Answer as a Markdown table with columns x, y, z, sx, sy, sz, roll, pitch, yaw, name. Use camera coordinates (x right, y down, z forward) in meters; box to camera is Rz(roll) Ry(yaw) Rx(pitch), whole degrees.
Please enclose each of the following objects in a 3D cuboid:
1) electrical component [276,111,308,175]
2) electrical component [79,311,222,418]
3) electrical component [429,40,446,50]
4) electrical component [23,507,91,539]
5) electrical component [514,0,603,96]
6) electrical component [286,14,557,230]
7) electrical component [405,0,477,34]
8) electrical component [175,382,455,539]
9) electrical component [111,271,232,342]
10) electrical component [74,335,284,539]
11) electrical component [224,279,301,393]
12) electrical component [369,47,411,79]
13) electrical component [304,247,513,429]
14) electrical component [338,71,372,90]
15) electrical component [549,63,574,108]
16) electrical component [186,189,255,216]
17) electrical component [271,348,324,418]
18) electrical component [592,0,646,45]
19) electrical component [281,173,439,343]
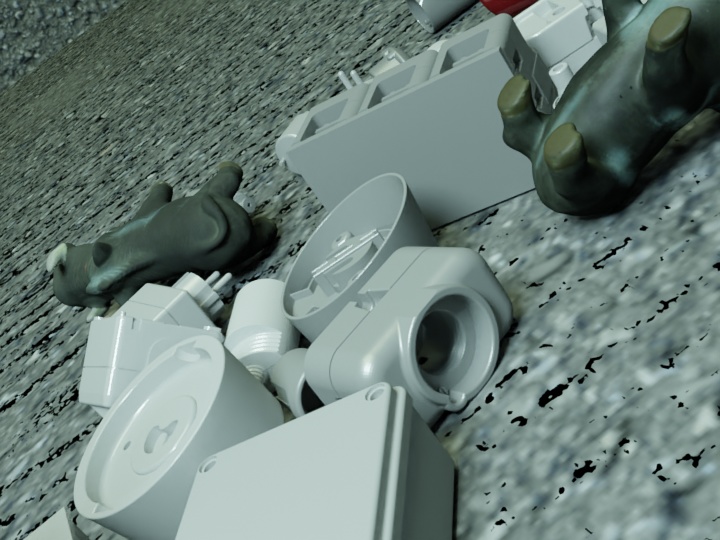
| x | y | z | sx | sy | sz | roll | pitch | yaw | name |
| --- | --- | --- | --- | --- | --- | --- | --- | --- | --- |
| -0.038 | -0.112 | 0.888 | 0.040 | 0.040 | 0.078 | -14 | 32 | 40 | electrical component |
| -0.128 | 0.061 | 0.640 | 0.096 | 0.062 | 0.061 | -11 | 69 | 65 | electrical component |
| 0.075 | -0.149 | 0.802 | 0.045 | 0.045 | 0.055 | -41 | 24 | -12 | electrical component |
| -0.134 | 0.192 | 0.442 | 0.105 | 0.060 | 0.186 | -39 | 25 | -8 | electrical component |
| 0.151 | -0.154 | 0.696 | 0.095 | 0.059 | 0.053 | -33 | 25 | 5 | electrical component |
| 0.045 | -0.082 | 0.667 | 0.150 | 0.089 | 0.061 | -22 | 28 | 28 | electrical component |
| 0.078 | -0.262 | 0.999 | 0.077 | 0.044 | 0.079 | -38 | 24 | -4 | electrical component |
| -0.020 | 0.114 | 0.441 | 0.109 | 0.056 | 0.108 | -26 | 26 | 21 | electrical component |
| -0.118 | 0.028 | 0.732 | 0.076 | 0.047 | 0.066 | -46 | 26 | -22 | electrical component |
| -0.086 | 0.094 | 0.549 | 0.108 | 0.060 | 0.108 | -35 | 28 | 23 | electrical component |
| -0.058 | 0.045 | 0.629 | 0.043 | 0.043 | 0.081 | -27 | 26 | 18 | electrical component |
| 0.022 | -0.144 | 0.865 | 0.062 | 0.048 | 0.048 | -42 | 24 | 4 | electrical component |
| 0.027 | 0.034 | 0.525 | 0.095 | 0.053 | 0.059 | -48 | 27 | -25 | electrical component |
| 0.010 | -0.114 | 0.787 | 0.047 | 0.075 | 0.083 | -44 | 26 | -17 | electrical component |
| 0.126 | -0.089 | 0.609 | 0.035 | 0.061 | 0.035 | -29 | 25 | 15 | electrical component |
| -0.112 | -0.048 | 0.869 | 0.078 | 0.040 | 0.040 | -5 | 39 | 48 | electrical component |
| -0.023 | 0.061 | 0.561 | 0.040 | 0.040 | 0.046 | -43 | 20 | -15 | electrical component |
| 0.194 | -0.142 | 0.633 | 0.083 | 0.047 | 0.075 | -33 | 23 | 6 | electrical component |
| 0.000 | 0.000 | 0.608 | 0.099 | 0.064 | 0.099 | -29 | 25 | 15 | electrical component |
